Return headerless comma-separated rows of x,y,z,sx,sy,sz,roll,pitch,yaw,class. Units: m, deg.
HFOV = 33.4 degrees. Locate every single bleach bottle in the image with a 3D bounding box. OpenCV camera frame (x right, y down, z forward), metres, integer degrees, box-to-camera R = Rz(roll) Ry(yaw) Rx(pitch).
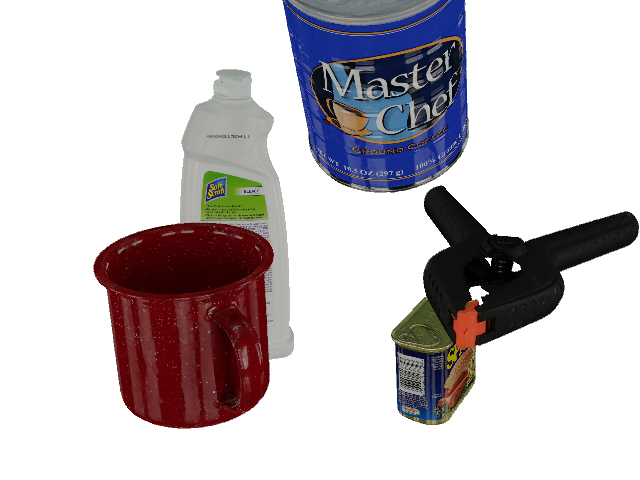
-0.069,-0.020,0.917,0.102,0.251,0.068,-3,22,-15,bleach bottle

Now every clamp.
0.121,0.013,0.758,0.165,0.036,0.209,12,28,26,clamp

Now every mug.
-0.062,0.049,0.557,0.093,0.081,0.117,-17,28,-31,mug

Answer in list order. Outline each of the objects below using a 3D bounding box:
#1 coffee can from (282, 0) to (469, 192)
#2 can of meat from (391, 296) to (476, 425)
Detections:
0.034,-0.111,0.622,0.103,0.102,0.140,0,-37,9,coffee can
0.108,0.110,0.993,0.058,0.084,0.101,11,28,27,can of meat
